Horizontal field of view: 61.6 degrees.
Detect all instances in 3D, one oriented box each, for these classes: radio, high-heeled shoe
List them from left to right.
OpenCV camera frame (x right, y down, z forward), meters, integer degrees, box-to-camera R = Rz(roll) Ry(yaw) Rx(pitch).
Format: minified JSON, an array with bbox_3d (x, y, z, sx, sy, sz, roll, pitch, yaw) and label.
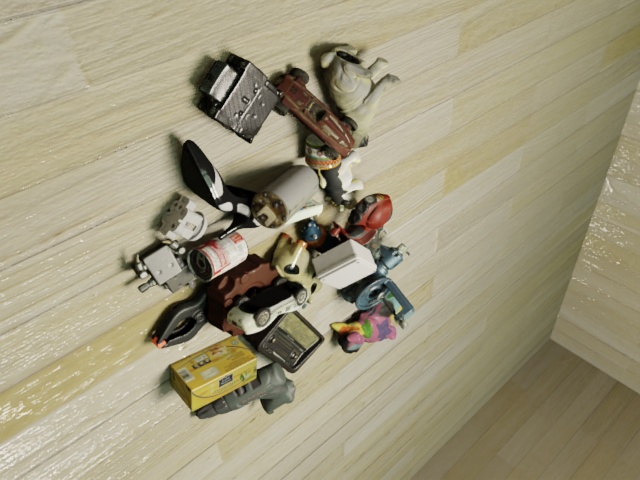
[{"bbox_3d":[-0.160,-0.106,0.990,0.145,0.086,0.248,-43,144,-28],"label":"high-heeled shoe"},{"bbox_3d":[-0.088,0.237,1.331,0.131,0.073,0.229,-48,143,-9],"label":"radio"}]

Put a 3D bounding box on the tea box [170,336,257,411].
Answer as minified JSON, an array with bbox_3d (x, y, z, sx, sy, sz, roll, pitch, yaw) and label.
[{"bbox_3d":[-0.235,0.292,1.192,0.169,0.098,0.068,-18,130,-37],"label":"tea box"}]

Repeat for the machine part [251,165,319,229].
[{"bbox_3d":[-0.065,-0.088,1.050,0.243,0.079,0.079,-51,155,-56],"label":"machine part"}]

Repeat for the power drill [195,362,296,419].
[{"bbox_3d":[-0.168,0.383,1.335,0.232,0.086,0.207,-33,145,12],"label":"power drill"}]

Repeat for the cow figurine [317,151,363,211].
[{"bbox_3d":[0.042,-0.120,1.205,0.098,0.068,0.167,-36,140,-25],"label":"cow figurine"}]

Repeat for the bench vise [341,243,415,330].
[{"bbox_3d":[0.177,0.125,1.420,0.224,0.241,0.128,-36,146,0],"label":"bench vise"}]

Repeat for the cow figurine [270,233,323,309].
[{"bbox_3d":[-0.049,0.078,1.246,0.127,0.086,0.194,-57,146,-8],"label":"cow figurine"}]

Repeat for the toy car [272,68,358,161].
[{"bbox_3d":[-0.007,-0.235,1.020,0.202,0.053,0.089,39,76,-25],"label":"toy car"}]

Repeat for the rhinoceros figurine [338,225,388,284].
[{"bbox_3d":[0.101,0.024,1.349,0.073,0.112,0.190,-10,133,-42],"label":"rhinoceros figurine"}]

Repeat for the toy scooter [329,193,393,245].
[{"bbox_3d":[0.085,-0.038,1.224,0.184,0.075,0.135,-51,149,11],"label":"toy scooter"}]

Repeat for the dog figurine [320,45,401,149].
[{"bbox_3d":[0.049,-0.276,1.083,0.172,0.121,0.190,17,127,-18],"label":"dog figurine"}]

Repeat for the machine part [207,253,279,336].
[{"bbox_3d":[-0.159,0.117,1.132,0.179,0.056,0.179,-36,140,-37],"label":"machine part"}]

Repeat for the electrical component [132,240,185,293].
[{"bbox_3d":[-0.290,0.041,0.967,0.102,0.045,0.078,-29,110,-25],"label":"electrical component"}]

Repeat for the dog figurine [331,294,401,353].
[{"bbox_3d":[0.139,0.236,1.560,0.219,0.109,0.191,-2,119,-45],"label":"dog figurine"}]

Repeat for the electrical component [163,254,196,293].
[{"bbox_3d":[-0.275,0.071,1.039,0.063,0.021,0.093,-39,141,-20],"label":"electrical component"}]

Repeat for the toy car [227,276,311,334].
[{"bbox_3d":[-0.101,0.131,1.103,0.202,0.074,0.056,-24,129,-48],"label":"toy car"}]

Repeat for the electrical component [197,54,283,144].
[{"bbox_3d":[-0.141,-0.244,0.917,0.134,0.058,0.115,27,94,-54],"label":"electrical component"}]

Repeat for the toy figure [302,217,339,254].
[{"bbox_3d":[-0.001,-0.003,1.253,0.058,0.064,0.154,-44,145,7],"label":"toy figure"}]
